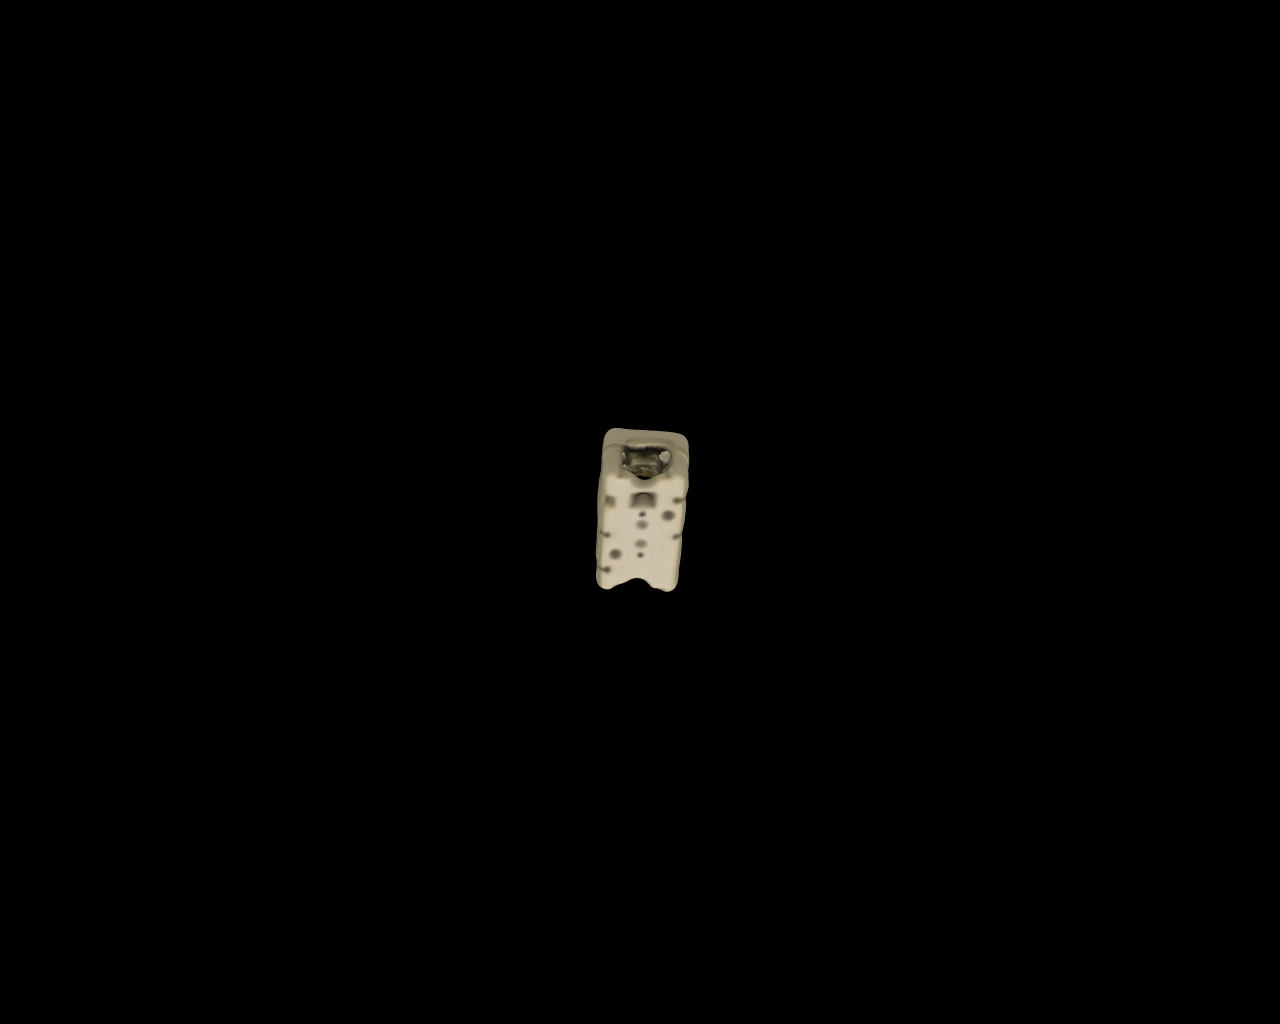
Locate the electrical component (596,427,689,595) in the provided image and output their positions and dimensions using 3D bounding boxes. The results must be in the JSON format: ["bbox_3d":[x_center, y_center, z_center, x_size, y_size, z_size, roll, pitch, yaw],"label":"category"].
[{"bbox_3d":[0.001,-0.003,0.650,0.050,0.089,0.056,3,36,-2],"label":"electrical component"}]
